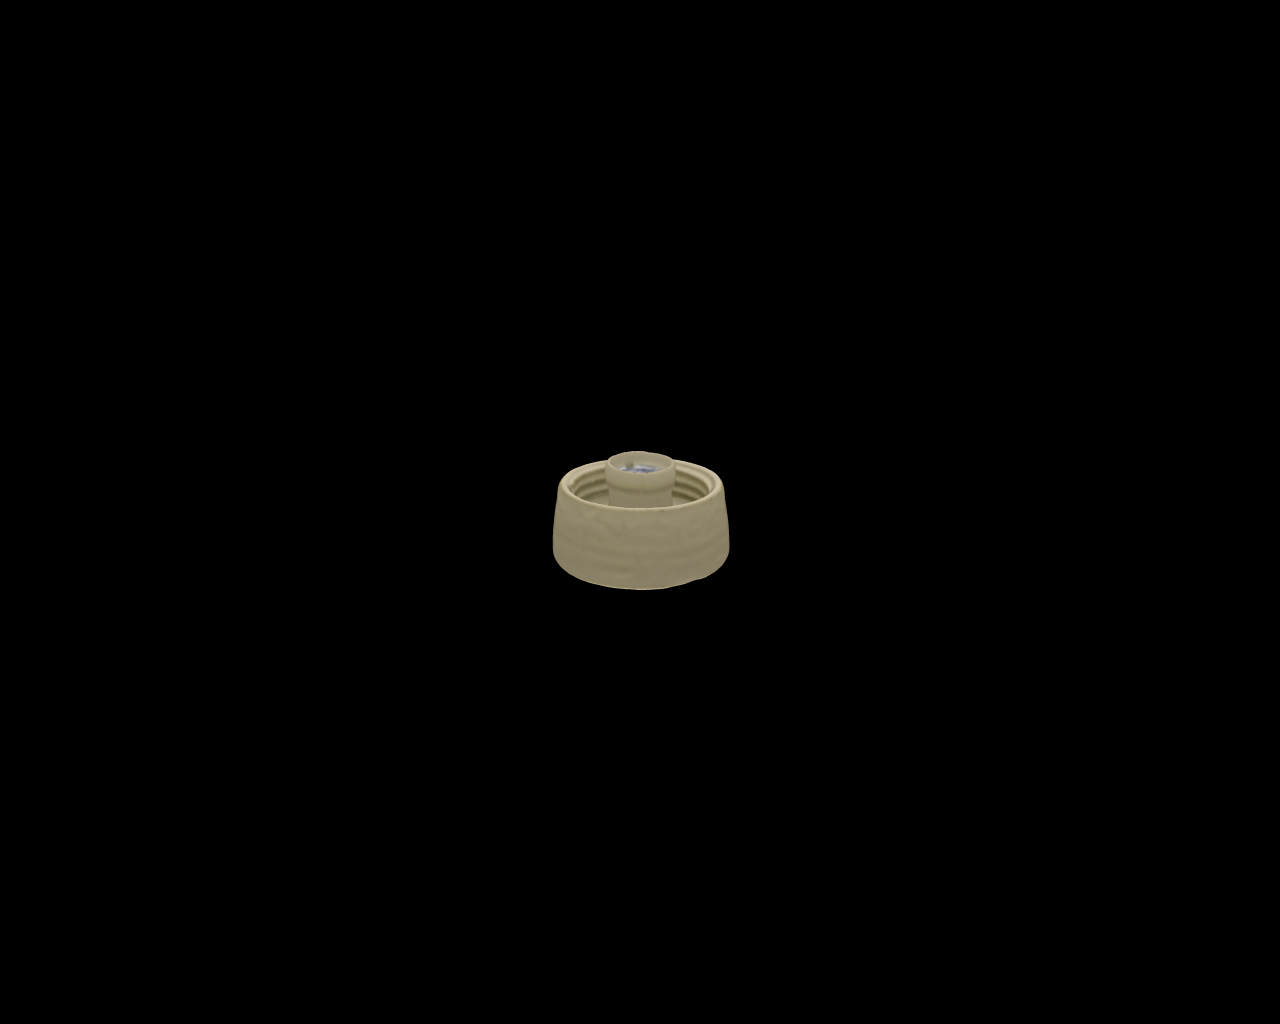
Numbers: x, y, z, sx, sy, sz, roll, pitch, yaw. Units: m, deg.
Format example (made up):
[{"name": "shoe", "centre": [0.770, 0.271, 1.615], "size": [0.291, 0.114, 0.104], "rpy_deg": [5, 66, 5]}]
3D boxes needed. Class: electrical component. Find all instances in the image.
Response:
[{"name": "electrical component", "centre": [0.001, -0.003, 0.650], "size": [0.108, 0.060, 0.108], "rpy_deg": [0, 21, 0]}]
